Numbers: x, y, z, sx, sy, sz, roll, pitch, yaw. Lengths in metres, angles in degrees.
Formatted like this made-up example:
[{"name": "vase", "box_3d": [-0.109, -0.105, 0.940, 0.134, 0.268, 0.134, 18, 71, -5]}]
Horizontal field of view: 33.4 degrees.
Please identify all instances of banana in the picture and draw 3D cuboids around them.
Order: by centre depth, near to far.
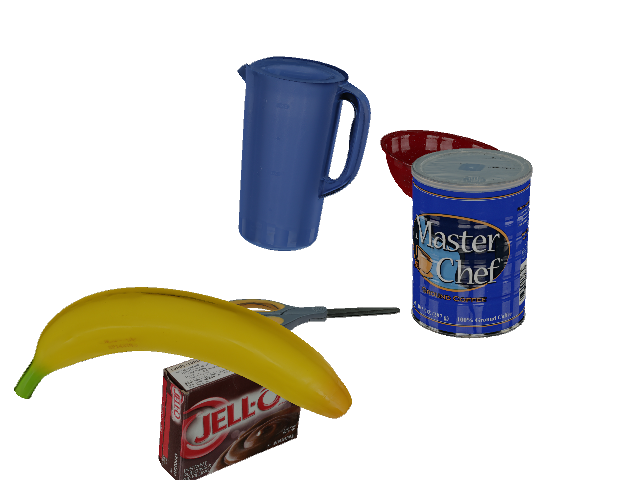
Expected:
[{"name": "banana", "box_3d": [-0.079, 0.062, 0.622, 0.198, 0.070, 0.037, 4, 19, 3]}]

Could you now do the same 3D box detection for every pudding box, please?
[{"name": "pudding box", "box_3d": [-0.066, 0.125, 0.812, 0.113, 0.090, 0.039, -18, 40, -36]}]

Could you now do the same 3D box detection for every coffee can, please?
[{"name": "coffee can", "box_3d": [0.131, 0.000, 0.937, 0.103, 0.140, 0.103, -2, 22, 0]}]

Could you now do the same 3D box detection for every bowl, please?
[{"name": "bowl", "box_3d": [0.146, -0.081, 1.276, 0.162, 0.055, 0.162, 8, 24, -4]}]

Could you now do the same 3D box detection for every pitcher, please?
[{"name": "pitcher", "box_3d": [-0.034, -0.111, 1.402, 0.144, 0.243, 0.149, -2, 24, -22]}]

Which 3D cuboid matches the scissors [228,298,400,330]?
[{"name": "scissors", "box_3d": [-0.011, 0.089, 1.186, 0.202, 0.016, 0.096, 4, 21, 1]}]
